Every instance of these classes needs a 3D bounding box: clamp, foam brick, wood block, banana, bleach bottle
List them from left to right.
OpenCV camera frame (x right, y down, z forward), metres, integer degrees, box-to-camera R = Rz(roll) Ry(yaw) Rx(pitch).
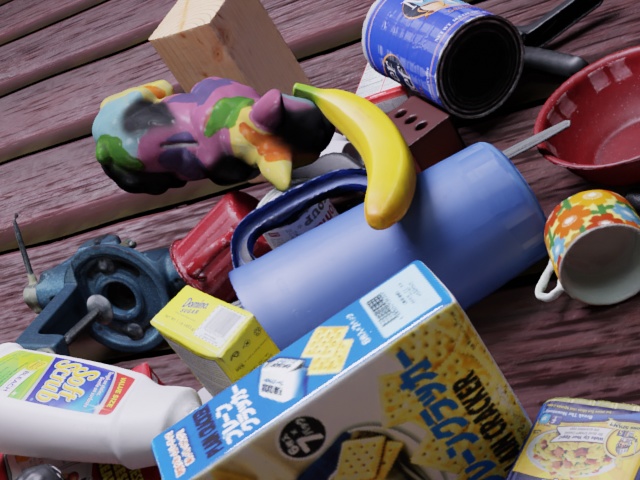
[{"bbox_3d":[-0.180,0.134,0.848,0.251,0.068,0.102,1,23,30],"label":"bleach bottle"},{"bbox_3d":[-0.080,-0.170,1.160,0.090,0.206,0.090,-7,42,37],"label":"wood block"},{"bbox_3d":[-0.022,-0.032,1.063,0.210,0.036,0.164,9,78,35],"label":"clamp"},{"bbox_3d":[0.038,-0.068,0.839,0.069,0.037,0.198,-10,38,-15],"label":"banana"},{"bbox_3d":[0.100,-0.100,1.050,0.053,0.051,0.078,-38,32,-6],"label":"foam brick"},{"bbox_3d":[0.208,-0.187,1.081,0.172,0.039,0.120,-22,35,33],"label":"clamp"}]

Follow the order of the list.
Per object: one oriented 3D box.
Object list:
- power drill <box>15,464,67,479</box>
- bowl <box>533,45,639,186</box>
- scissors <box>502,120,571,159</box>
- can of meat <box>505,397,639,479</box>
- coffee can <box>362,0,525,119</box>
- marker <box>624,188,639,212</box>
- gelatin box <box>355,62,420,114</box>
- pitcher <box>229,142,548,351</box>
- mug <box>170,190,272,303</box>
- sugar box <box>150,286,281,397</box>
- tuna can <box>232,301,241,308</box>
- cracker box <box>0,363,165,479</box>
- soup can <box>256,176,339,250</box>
[{"bbox_3d":[-0.301,0.226,0.839,0.184,0.057,0.188,-46,35,-21],"label":"power drill"},{"bbox_3d":[0.264,-0.096,0.893,0.162,0.055,0.162,-24,34,17],"label":"bowl"},{"bbox_3d":[0.153,-0.076,0.945,0.202,0.016,0.096,-34,14,41],"label":"scissors"},{"bbox_3d":[0.169,0.147,0.658,0.102,0.057,0.083,1,44,42],"label":"can of meat"},{"bbox_3d":[0.120,-0.191,1.063,0.102,0.102,0.140,-39,38,-8],"label":"coffee can"},{"bbox_3d":[0.280,-0.019,0.812,0.020,0.020,0.121,-43,33,-14],"label":"marker"},{"bbox_3d":[0.081,-0.176,1.189,0.073,0.030,0.089,-13,39,33],"label":"gelatin box"},{"bbox_3d":[0.052,0.016,0.862,0.243,0.149,0.145,-31,21,-1],"label":"pitcher"},{"bbox_3d":[-0.086,0.009,1.002,0.082,0.093,0.117,-45,-10,20],"label":"mug"},{"bbox_3d":[-0.041,0.115,0.776,0.048,0.176,0.093,-48,35,-18],"label":"sugar box"},{"bbox_3d":[-0.070,0.094,0.964,0.086,0.033,0.086,-24,34,17],"label":"tuna can"},{"bbox_3d":[-0.209,0.222,0.887,0.214,0.072,0.164,-30,34,5],"label":"cracker box"},{"bbox_3d":[-0.006,0.001,0.965,0.069,0.102,0.068,-24,33,16],"label":"soup can"}]
